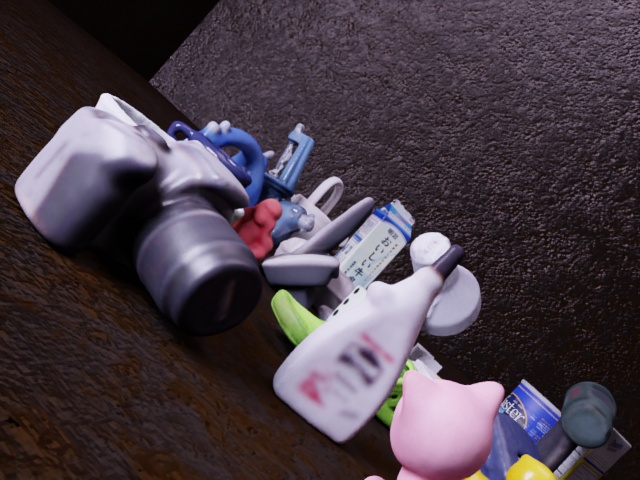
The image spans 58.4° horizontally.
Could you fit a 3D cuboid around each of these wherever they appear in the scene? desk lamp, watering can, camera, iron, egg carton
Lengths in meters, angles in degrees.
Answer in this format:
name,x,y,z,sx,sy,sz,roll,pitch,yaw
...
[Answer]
name,x,y,z,sx,sy,sz,roll,pitch,yaw
desk lamp,0.136,0.097,0.868,0.117,0.213,0.204,44,3,38
watering can,-0.014,-0.045,1.183,0.173,0.194,0.101,42,2,2
camera,-0.099,-0.012,0.382,0.136,0.100,0.144,44,3,38
iron,-0.157,-0.121,0.893,0.118,0.141,0.259,43,3,18
egg carton,-0.008,0.059,0.938,0.150,0.069,0.107,42,2,6

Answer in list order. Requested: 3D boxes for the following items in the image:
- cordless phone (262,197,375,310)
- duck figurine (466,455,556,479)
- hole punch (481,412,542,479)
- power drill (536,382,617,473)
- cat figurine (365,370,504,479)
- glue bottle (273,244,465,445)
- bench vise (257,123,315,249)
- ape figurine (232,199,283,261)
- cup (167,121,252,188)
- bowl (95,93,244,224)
name,x,y,z,sx,sy,sz,roll,pitch,yaw
cordless phone,0.007,0.003,0.809,0.094,0.185,0.147,42,2,-5
duck figurine,0.183,0.245,0.549,0.104,0.086,0.078,43,3,26
hole punch,0.226,0.273,0.670,0.109,0.091,0.101,41,3,-25
power drill,0.331,0.282,0.802,0.075,0.208,0.230,43,3,21
cat figurine,0.085,0.145,0.361,0.127,0.117,0.067,43,2,12
glue bottle,0.047,0.069,0.433,0.078,0.173,0.037,42,2,-15
bench vise,-0.065,-0.103,1.089,0.207,0.219,0.122,43,2,10
ape figurine,-0.088,-0.019,0.768,0.078,0.092,0.076,42,2,-8
cup,-0.155,-0.078,0.701,0.118,0.095,0.091,41,3,-20
bowl,-0.155,-0.055,0.538,0.167,0.074,0.167,42,2,-2
